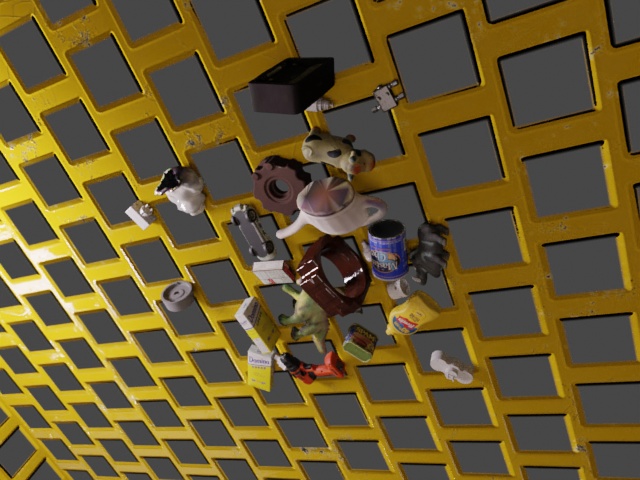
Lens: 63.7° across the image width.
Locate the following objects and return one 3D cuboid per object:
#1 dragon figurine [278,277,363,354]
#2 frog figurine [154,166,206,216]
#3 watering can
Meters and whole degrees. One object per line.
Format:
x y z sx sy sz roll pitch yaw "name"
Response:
0.017 0.231 1.605 0.241 0.125 0.402 -12 134 27 "dragon figurine"
-0.398 -0.148 1.551 0.136 0.125 0.157 -28 145 24 "frog figurine"
0.004 -0.070 1.388 0.346 0.106 0.221 -11 154 18 "watering can"
